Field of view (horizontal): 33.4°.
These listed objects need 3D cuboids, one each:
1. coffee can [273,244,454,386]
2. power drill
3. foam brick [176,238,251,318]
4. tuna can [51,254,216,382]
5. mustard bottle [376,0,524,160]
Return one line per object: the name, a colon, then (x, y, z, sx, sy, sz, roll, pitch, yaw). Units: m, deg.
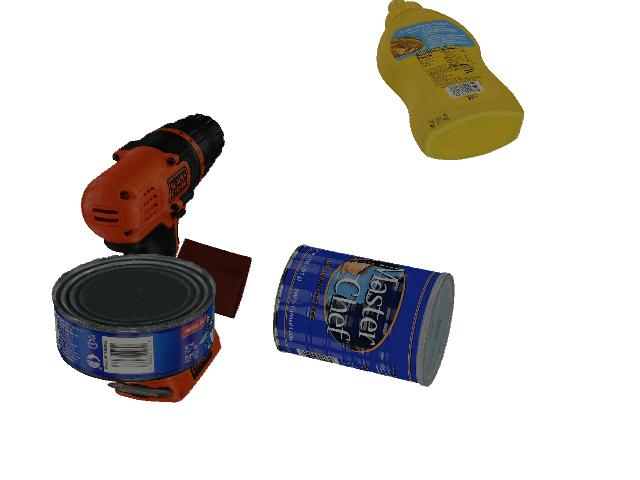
coffee can: (0.041, 0.067, 0.967, 0.140, 0.103, 0.102, 11, 3, 18)
power drill: (-0.114, 0.010, 0.796, 0.057, 0.188, 0.184, 4, 24, 17)
foam brick: (-0.120, 0.041, 1.156, 0.078, 0.051, 0.053, 17, 29, 0)
tuna can: (-0.098, 0.040, 0.569, 0.086, 0.034, 0.086, 2, 25, -1)
mustard bottle: (0.105, -0.159, 0.984, 0.096, 0.192, 0.058, -14, -37, -13)
